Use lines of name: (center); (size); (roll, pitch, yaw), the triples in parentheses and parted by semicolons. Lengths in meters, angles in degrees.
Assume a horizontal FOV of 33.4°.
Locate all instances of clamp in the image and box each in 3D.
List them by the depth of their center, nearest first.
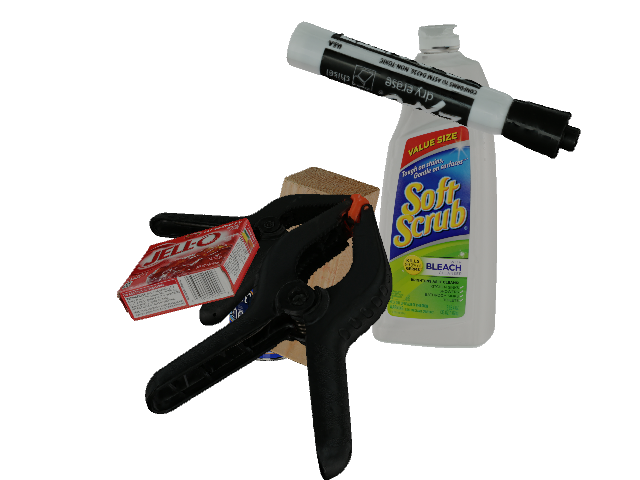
clamp: (-0.003, 0.049, 0.587); (0.120, 0.171, 0.039); (27, -25, 23)
clamp: (-0.050, 0.006, 1.040); (0.209, 0.036, 0.165); (-14, 42, -11)

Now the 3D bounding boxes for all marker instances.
marker: (0.044, -0.060, 0.426); (0.121, 0.020, 0.020); (21, 5, 13)

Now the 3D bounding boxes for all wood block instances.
wood block: (-0.008, 0.029, 1.249); (0.090, 0.206, 0.090); (20, 20, 18)

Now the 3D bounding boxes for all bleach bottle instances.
bleach bottle: (0.089, -0.043, 0.850); (0.103, 0.251, 0.068); (2, 15, 21)

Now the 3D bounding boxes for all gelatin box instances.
gelatin box: (-0.097, 0.021, 0.792); (0.089, 0.030, 0.073); (-15, 24, 21)

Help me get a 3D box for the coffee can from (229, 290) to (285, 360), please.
coffee can: (-0.072, 0.076, 1.433); (0.103, 0.140, 0.103); (2, 21, -1)
